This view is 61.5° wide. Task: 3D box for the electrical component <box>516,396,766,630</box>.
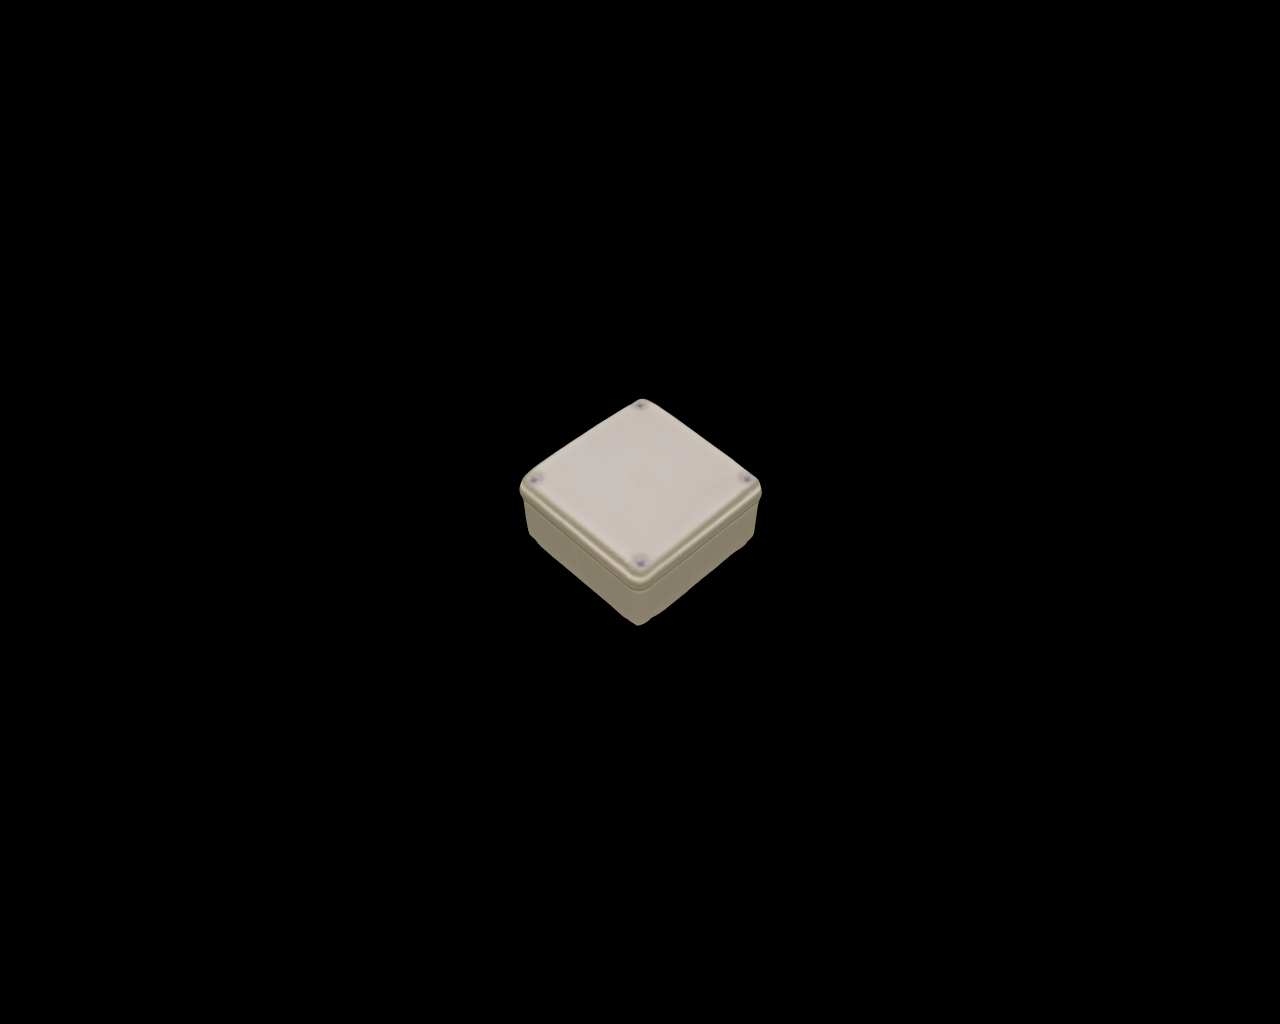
[{"bbox_3d":[0.001,-0.003,0.650,0.109,0.056,0.109,-36,58,-27],"label":"electrical component"}]
